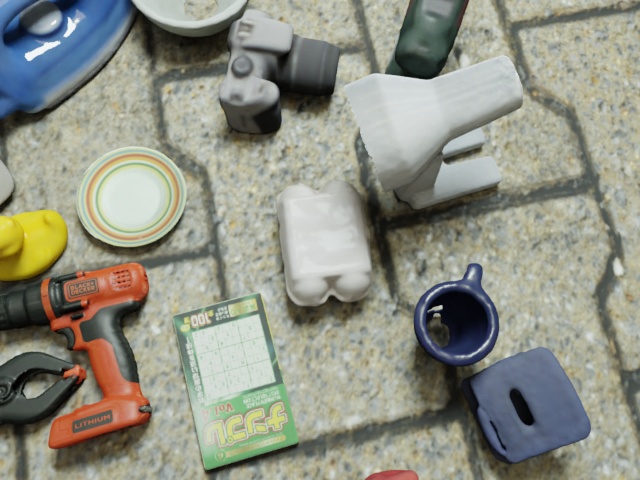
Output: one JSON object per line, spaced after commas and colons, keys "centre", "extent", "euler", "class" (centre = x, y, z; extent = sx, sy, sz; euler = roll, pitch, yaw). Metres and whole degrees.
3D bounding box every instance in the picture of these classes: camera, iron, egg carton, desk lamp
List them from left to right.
{"centre": [-0.336, -0.276, 0.703], "extent": [0.118, 0.141, 0.258], "euler": [42, 77, 9], "class": "iron"}
{"centre": [-0.047, -0.214, 0.720], "extent": [0.137, 0.101, 0.143], "euler": [9, 74, 0], "class": "camera"}
{"centre": [0.006, 0.002, 0.679], "extent": [0.107, 0.069, 0.150], "euler": [-8, 75, -5], "class": "egg carton"}
{"centre": [0.125, -0.119, 0.643], "extent": [0.203, 0.213, 0.118], "euler": [-17, 76, -7], "class": "desk lamp"}

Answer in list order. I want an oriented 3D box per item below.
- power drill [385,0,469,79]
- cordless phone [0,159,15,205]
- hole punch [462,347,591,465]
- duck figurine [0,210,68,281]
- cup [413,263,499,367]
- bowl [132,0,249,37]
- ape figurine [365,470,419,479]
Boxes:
{"centre": [0.139, -0.280, 0.692], "extent": [0.075, 0.208, 0.230], "euler": [17, 74, 3], "class": "power drill"}
{"centre": [-0.441, -0.072, 0.619], "extent": [0.094, 0.185, 0.148], "euler": [44, 77, 9], "class": "cordless phone"}
{"centre": [0.222, 0.183, 0.628], "extent": [0.101, 0.091, 0.108], "euler": [-23, 77, -8], "class": "hole punch"}
{"centre": [-0.349, -0.002, 0.655], "extent": [0.105, 0.086, 0.077], "euler": [-34, 78, -11], "class": "duck figurine"}
{"centre": [0.148, 0.086, 0.649], "extent": [0.091, 0.095, 0.118], "euler": [22, 75, 4], "class": "cup"}
{"centre": [-0.166, -0.333, 0.761], "extent": [0.167, 0.075, 0.167], "euler": [1, 74, -2], "class": "bowl"}
{"centre": [0.080, 0.276, 0.595], "extent": [0.076, 0.092, 0.078], "euler": [36, 76, 7], "class": "ape figurine"}
